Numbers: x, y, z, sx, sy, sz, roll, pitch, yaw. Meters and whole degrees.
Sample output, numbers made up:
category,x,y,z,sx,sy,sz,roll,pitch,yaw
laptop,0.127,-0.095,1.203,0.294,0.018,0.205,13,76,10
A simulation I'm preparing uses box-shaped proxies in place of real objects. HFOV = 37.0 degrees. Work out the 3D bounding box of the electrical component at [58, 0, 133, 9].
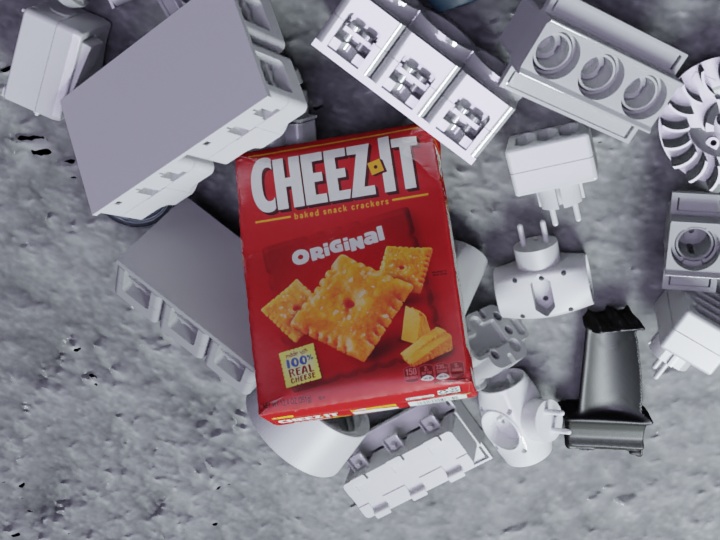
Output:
category,x,y,z,sx,sy,sz,roll,pitch,yaw
electrical component,-0.220,-0.246,0.866,0.057,0.058,0.078,-19,106,16

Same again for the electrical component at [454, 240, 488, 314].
category,x,y,z,sx,sy,sz,roll,pitch,yaw
electrical component,0.063,0.020,0.912,0.043,0.077,0.079,37,155,-23

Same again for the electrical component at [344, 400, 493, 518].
category,x,y,z,sx,sy,sz,roll,pitch,yaw
electrical component,0.047,0.172,0.978,0.121,0.063,0.078,-31,103,22

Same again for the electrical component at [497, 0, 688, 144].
category,x,y,z,sx,sy,sz,roll,pitch,yaw
electrical component,0.168,-0.154,0.798,0.121,0.063,0.078,19,117,-24

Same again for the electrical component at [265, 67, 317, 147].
category,x,y,z,sx,sy,sz,roll,pitch,yaw
electrical component,-0.074,-0.134,0.879,0.078,0.058,0.057,9,112,34

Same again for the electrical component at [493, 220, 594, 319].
category,x,y,z,sx,sy,sz,roll,pitch,yaw
electrical component,0.150,-0.003,0.894,0.077,0.043,0.079,-9,110,16

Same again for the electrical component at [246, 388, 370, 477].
category,x,y,z,sx,sy,sz,roll,pitch,yaw
electrical component,-0.040,0.123,0.955,0.108,0.108,0.060,40,108,-6

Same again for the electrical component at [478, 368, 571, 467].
category,x,y,z,sx,sy,sz,roll,pitch,yaw
electrical component,0.149,0.130,0.938,0.079,0.044,0.077,-2,116,49

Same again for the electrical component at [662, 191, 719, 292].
category,x,y,z,sx,sy,sz,roll,pitch,yaw
electrical component,0.263,-0.026,0.850,0.042,0.063,0.081,5,113,11

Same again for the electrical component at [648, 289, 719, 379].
category,x,y,z,sx,sy,sz,roll,pitch,yaw
electrical component,0.261,0.056,0.873,0.047,0.083,0.075,30,115,-1

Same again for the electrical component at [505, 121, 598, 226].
category,x,y,z,sx,sy,sz,roll,pitch,yaw
electrical component,0.158,-0.072,0.862,0.066,0.047,0.076,-11,109,16

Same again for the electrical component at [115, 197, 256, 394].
category,x,y,z,sx,sy,sz,roll,pitch,yaw
electrical component,-0.124,0.023,0.921,0.150,0.089,0.061,37,148,7

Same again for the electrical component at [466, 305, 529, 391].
category,x,y,z,sx,sy,sz,roll,pitch,yaw
electrical component,0.100,0.070,0.922,0.057,0.078,0.058,-44,73,42

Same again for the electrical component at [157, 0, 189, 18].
category,x,y,z,sx,sy,sz,roll,pitch,yaw
electrical component,-0.141,-0.264,0.838,0.079,0.063,0.121,-25,105,20

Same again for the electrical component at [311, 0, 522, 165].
category,x,y,z,sx,sy,sz,roll,pitch,yaw
electrical component,0.049,-0.160,0.826,0.150,0.089,0.061,36,114,-4

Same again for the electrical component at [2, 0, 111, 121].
category,x,y,z,sx,sy,sz,roll,pitch,yaw
electrical component,-0.252,-0.169,0.902,0.061,0.061,0.096,24,115,2

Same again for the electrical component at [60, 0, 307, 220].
category,x,y,z,sx,sy,sz,roll,pitch,yaw
electrical component,-0.138,-0.128,0.841,0.186,0.060,0.105,-29,71,27
